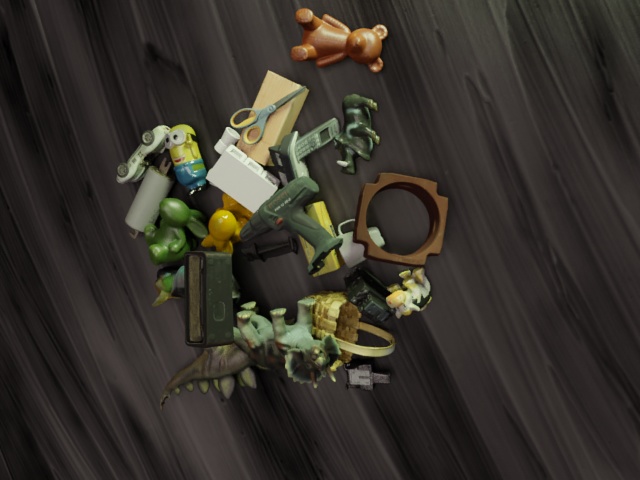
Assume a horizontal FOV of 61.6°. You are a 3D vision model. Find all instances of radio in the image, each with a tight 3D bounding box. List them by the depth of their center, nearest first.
[{"bbox_3d":[-0.264,0.139,1.271,0.131,0.073,0.229,-5,87,54],"label":"radio"}]

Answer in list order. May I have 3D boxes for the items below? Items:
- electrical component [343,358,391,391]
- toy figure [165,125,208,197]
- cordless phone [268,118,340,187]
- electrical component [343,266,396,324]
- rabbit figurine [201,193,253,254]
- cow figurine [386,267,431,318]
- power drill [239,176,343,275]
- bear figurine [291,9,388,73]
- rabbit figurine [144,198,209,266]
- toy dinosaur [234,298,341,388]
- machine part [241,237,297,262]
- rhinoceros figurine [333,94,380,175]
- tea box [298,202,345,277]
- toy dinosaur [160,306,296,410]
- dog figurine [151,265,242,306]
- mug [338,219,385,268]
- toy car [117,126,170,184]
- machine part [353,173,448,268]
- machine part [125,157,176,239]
[{"bbox_3d":[0.121,0.339,1.362,0.119,0.048,0.074,-6,96,15],"label":"electrical component"},{"bbox_3d":[-0.345,-0.208,1.398,0.082,0.089,0.180,-19,101,3],"label":"toy figure"},{"bbox_3d":[-0.021,-0.207,1.309,0.089,0.184,0.146,35,151,43],"label":"cordless phone"},{"bbox_3d":[0.121,0.135,1.274,0.115,0.134,0.058,34,109,-23],"label":"electrical component"},{"bbox_3d":[-0.234,-0.038,1.343,0.122,0.173,0.162,35,100,4],"label":"rabbit figurine"},{"bbox_3d":[0.208,0.135,1.250,0.068,0.167,0.098,-22,99,35],"label":"cow figurine"},{"bbox_3d":[-0.060,-0.018,1.251,0.232,0.086,0.207,-46,71,18],"label":"power drill"},{"bbox_3d":[0.048,-0.452,1.238,0.196,0.132,0.120,16,106,18],"label":"bear figurine"},{"bbox_3d":[-0.368,-0.029,1.384,0.159,0.121,0.170,1,131,-19],"label":"rabbit figurine"},{"bbox_3d":[-0.107,0.244,1.267,0.405,0.131,0.192,-8,95,42],"label":"toy dinosaur"},{"bbox_3d":[-0.128,0.027,1.379,0.139,0.084,0.039,-12,63,5],"label":"machine part"},{"bbox_3d":[0.084,-0.250,1.281,0.112,0.073,0.190,5,98,13],"label":"rhinoceros figurine"},{"bbox_3d":[-0.003,-0.004,1.324,0.068,0.098,0.169,-20,93,17],"label":"tea box"},{"bbox_3d":[-0.257,0.317,1.429,0.472,0.105,0.198,-24,91,16],"label":"toy dinosaur"},{"bbox_3d":[-0.341,0.135,1.431,0.219,0.108,0.191,-32,91,21],"label":"dog figurine"},{"bbox_3d":[0.098,0.000,1.314,0.107,0.080,0.109,-22,81,6],"label":"mug"},{"bbox_3d":[-0.467,-0.222,1.429,0.056,0.073,0.201,45,106,6],"label":"toy car"},{"bbox_3d":[0.183,-0.044,1.241,0.201,0.087,0.201,10,84,-4],"label":"machine part"},{"bbox_3d":[-0.455,-0.108,1.440,0.079,0.079,0.243,32,103,9],"label":"machine part"}]
